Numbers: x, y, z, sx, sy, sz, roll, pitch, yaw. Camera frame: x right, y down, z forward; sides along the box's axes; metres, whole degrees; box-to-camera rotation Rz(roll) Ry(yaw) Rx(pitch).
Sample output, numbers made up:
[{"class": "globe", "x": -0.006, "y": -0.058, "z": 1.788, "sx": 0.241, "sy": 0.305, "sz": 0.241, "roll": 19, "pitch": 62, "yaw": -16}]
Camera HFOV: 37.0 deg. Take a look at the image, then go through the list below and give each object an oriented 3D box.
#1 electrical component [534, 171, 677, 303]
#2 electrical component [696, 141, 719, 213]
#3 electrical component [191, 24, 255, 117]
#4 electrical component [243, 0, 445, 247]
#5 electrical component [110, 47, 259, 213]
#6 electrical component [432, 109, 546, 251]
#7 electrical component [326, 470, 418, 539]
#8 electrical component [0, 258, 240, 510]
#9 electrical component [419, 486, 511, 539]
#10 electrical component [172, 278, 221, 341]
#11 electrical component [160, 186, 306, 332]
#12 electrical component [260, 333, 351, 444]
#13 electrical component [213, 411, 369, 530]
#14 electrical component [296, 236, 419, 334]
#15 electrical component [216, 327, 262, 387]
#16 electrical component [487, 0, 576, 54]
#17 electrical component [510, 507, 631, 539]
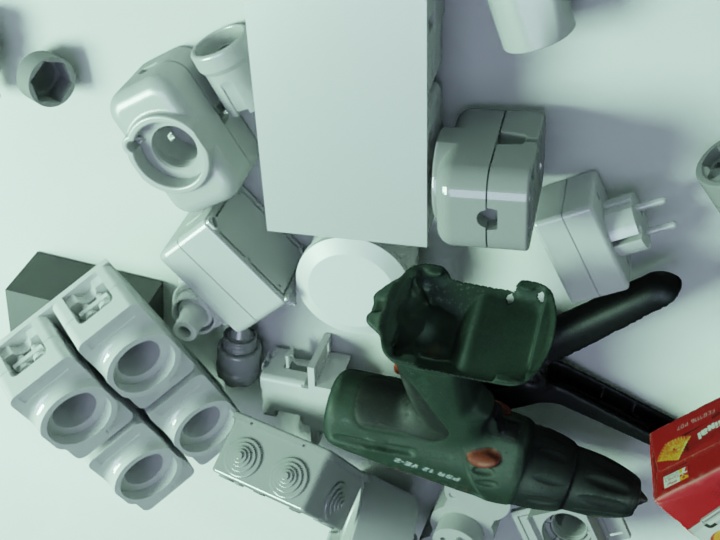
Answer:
[{"class": "electrical component", "x": 0.159, "y": -0.026, "z": 0.678, "sx": 0.077, "sy": 0.047, "sz": 0.065, "roll": -17, "pitch": 118, "yaw": 26}, {"class": "electrical component", "x": 0.234, "y": -0.050, "z": 0.634, "sx": 0.055, "sy": 0.055, "sz": 0.047, "roll": -22, "pitch": 120, "yaw": 29}, {"class": "electrical component", "x": -0.079, "y": -0.126, "z": 0.682, "sx": 0.040, "sy": 0.040, "sz": 0.046, "roll": -11, "pitch": 127, "yaw": 24}, {"class": "electrical component", "x": -0.005, "y": -0.112, "z": 0.656, "sx": 0.105, "sy": 0.060, "sz": 0.186, "roll": 6, "pitch": 126, "yaw": 12}, {"class": "electrical component", "x": -0.115, "y": -0.089, "z": 0.707, "sx": 0.054, "sy": 0.059, "sz": 0.095, "roll": -19, "pitch": 117, "yaw": 28}, {"class": "electrical component", "x": 0.077, "y": -0.056, "z": 0.649, "sx": 0.059, "sy": 0.095, "sz": 0.053, "roll": 5, "pitch": 126, "yaw": 13}, {"class": "electrical component", "x": 0.011, "y": 0.223, "z": 0.868, "sx": 0.060, "sy": 0.108, "sz": 0.108, "roll": 21, "pitch": 128, "yaw": -6}, {"class": "electrical component", "x": -0.167, "y": 0.092, "z": 0.779, "sx": 0.105, "sy": 0.060, "sz": 0.186, "roll": -39, "pitch": 141, "yaw": -7}, {"class": "electrical component", "x": 0.080, "y": 0.201, "z": 0.842, "sx": 0.052, "sy": 0.073, "sz": 0.138, "roll": 23, "pitch": 133, "yaw": 7}, {"class": "electrical component", "x": -0.118, "y": 0.026, "z": 0.789, "sx": 0.048, "sy": 0.062, "sz": 0.048, "roll": 8, "pitch": 127, "yaw": 11}, {"class": "electrical component", "x": -0.085, "y": -0.004, "z": 0.757, "sx": 0.061, "sy": 0.061, "sz": 0.096, "roll": -33, "pitch": 111, "yaw": 33}, {"class": "electrical component", "x": -0.042, "y": 0.090, "z": 0.826, "sx": 0.064, "sy": 0.042, "sz": 0.081, "roll": 10, "pitch": 127, "yaw": 14}, {"class": "electrical component", "x": -0.052, "y": 0.153, "z": 0.812, "sx": 0.100, "sy": 0.048, "sz": 0.099, "roll": 18, "pitch": 165, "yaw": 26}, {"class": "electrical component", "x": 0.000, "y": 0.000, "z": 0.742, "sx": 0.080, "sy": 0.051, "sz": 0.080, "roll": 8, "pitch": 127, "yaw": 11}, {"class": "electrical component", "x": -0.092, "y": 0.058, "z": 0.823, "sx": 0.035, "sy": 0.035, "sz": 0.061, "roll": 13, "pitch": 124, "yaw": 8}, {"class": "electrical component", "x": 0.105, "y": -0.168, "z": 0.593, "sx": 0.079, "sy": 0.043, "sz": 0.077, "roll": -12, "pitch": 121, "yaw": 24}, {"class": "electrical component", "x": 0.162, "y": 0.185, "z": 0.818, "sx": 0.081, "sy": 0.064, "sz": 0.042, "roll": -19, "pitch": 104, "yaw": 28}]
